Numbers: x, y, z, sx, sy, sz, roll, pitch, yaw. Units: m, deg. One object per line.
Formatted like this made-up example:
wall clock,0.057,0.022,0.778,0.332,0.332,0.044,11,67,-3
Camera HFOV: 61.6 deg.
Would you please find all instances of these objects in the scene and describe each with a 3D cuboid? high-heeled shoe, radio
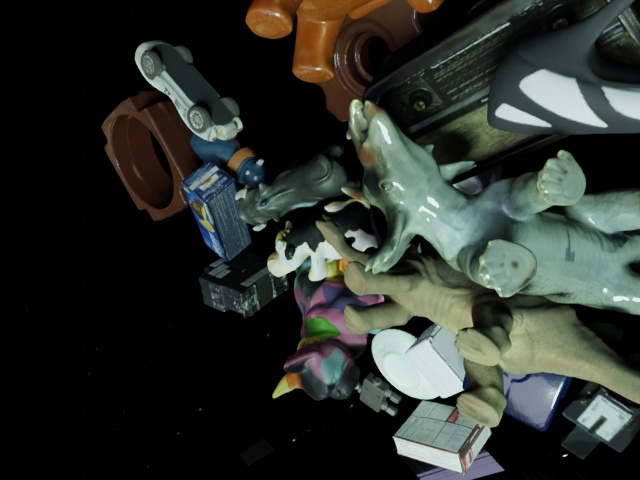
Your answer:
high-heeled shoe,0.249,-0.076,0.386,0.249,0.086,0.145,36,137,-1
radio,0.159,-0.144,0.473,0.230,0.073,0.131,-24,118,38

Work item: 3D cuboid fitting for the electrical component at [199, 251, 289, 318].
electrical component,-0.138,0.072,0.927,0.134,0.115,0.058,16,122,37

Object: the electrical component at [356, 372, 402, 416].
electrical component,0.091,0.252,0.896,0.094,0.021,0.063,30,134,28

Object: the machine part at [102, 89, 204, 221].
machine part,-0.278,-0.146,0.939,0.201,0.087,0.201,-17,103,50

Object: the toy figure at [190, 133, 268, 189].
toy figure,-0.134,-0.126,0.833,0.155,0.058,0.064,35,131,21

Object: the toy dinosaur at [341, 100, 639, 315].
toy dinosaur,0.200,0.002,0.471,0.192,0.405,0.131,-176,101,-76

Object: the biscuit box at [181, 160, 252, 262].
biscuit box,-0.162,-0.039,0.866,0.059,0.063,0.202,39,159,19

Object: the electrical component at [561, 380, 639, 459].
electrical component,0.324,0.200,0.614,0.075,0.048,0.119,31,134,27

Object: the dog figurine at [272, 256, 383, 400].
dog figurine,-0.002,0.120,0.748,0.192,0.219,0.108,39,134,17

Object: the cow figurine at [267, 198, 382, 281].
cow figurine,-0.003,-0.001,0.725,0.167,0.068,0.098,-12,122,14

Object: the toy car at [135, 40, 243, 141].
toy car,-0.199,-0.226,0.816,0.202,0.073,0.056,49,136,8

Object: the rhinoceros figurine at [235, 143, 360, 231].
rhinoceros figurine,-0.036,-0.065,0.739,0.190,0.112,0.073,-18,105,40

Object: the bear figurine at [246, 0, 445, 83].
bear figurine,0.054,-0.217,0.460,0.196,0.120,0.132,9,80,27

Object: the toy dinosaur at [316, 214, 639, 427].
toy dinosaur,0.189,0.079,0.546,0.472,0.198,0.105,32,136,27

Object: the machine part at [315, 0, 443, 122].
machine part,0.064,-0.201,0.591,0.180,0.056,0.179,24,132,30

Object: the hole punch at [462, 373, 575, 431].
hole punch,0.239,0.144,0.632,0.142,0.092,0.115,25,128,36
